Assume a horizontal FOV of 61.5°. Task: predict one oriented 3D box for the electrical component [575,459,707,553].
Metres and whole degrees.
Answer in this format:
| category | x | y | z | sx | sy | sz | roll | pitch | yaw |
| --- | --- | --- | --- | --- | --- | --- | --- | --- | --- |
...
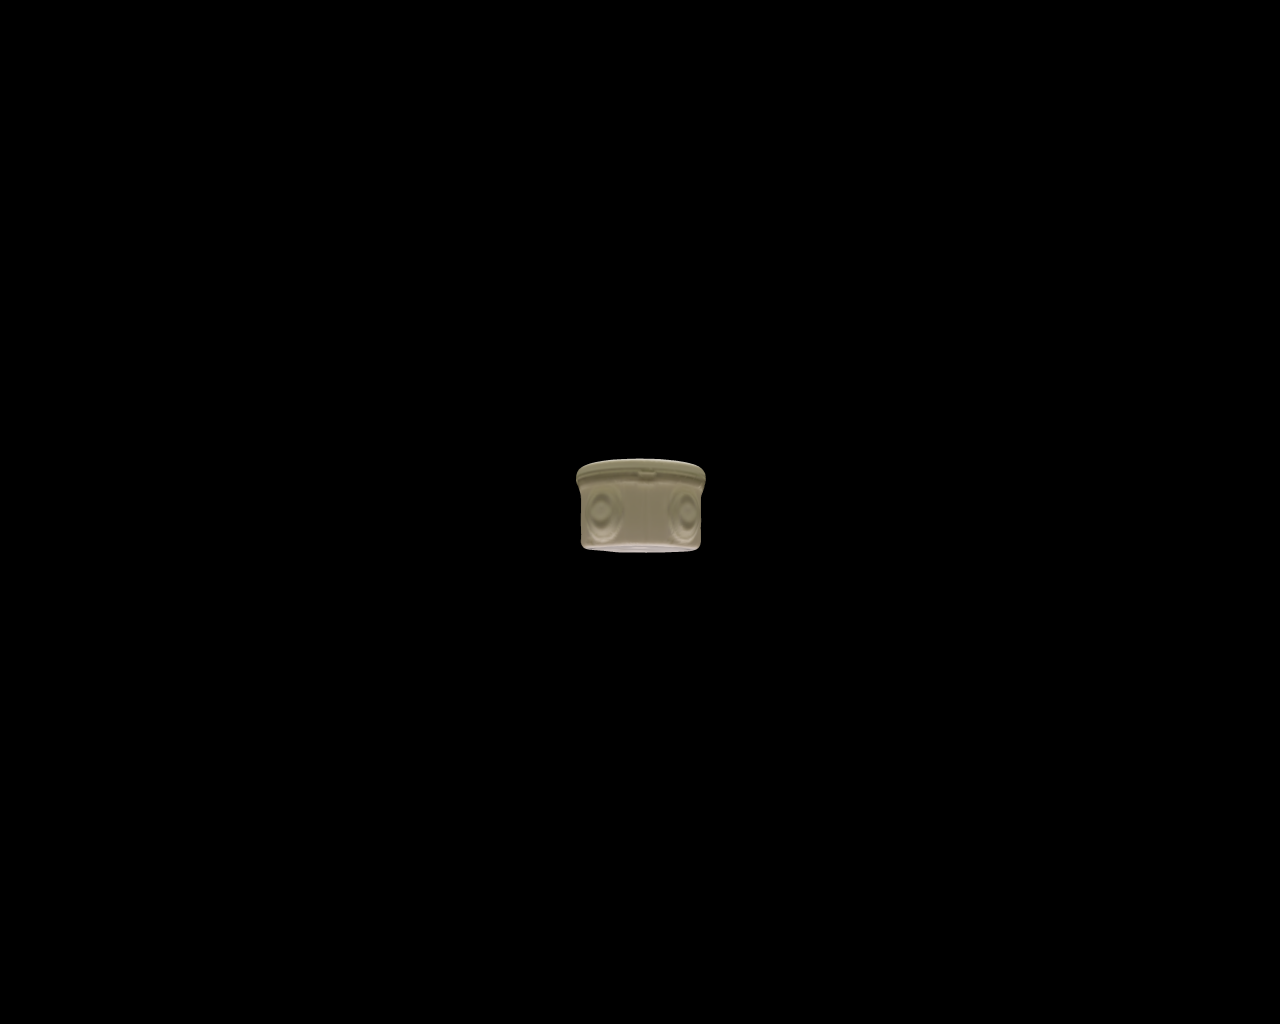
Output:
| category | x | y | z | sx | sy | sz | roll | pitch | yaw |
| --- | --- | --- | --- | --- | --- | --- | --- | --- | --- |
| electrical component | 0.001 | -0.003 | 0.650 | 0.080 | 0.051 | 0.080 | 0 | -6 | 0 |
